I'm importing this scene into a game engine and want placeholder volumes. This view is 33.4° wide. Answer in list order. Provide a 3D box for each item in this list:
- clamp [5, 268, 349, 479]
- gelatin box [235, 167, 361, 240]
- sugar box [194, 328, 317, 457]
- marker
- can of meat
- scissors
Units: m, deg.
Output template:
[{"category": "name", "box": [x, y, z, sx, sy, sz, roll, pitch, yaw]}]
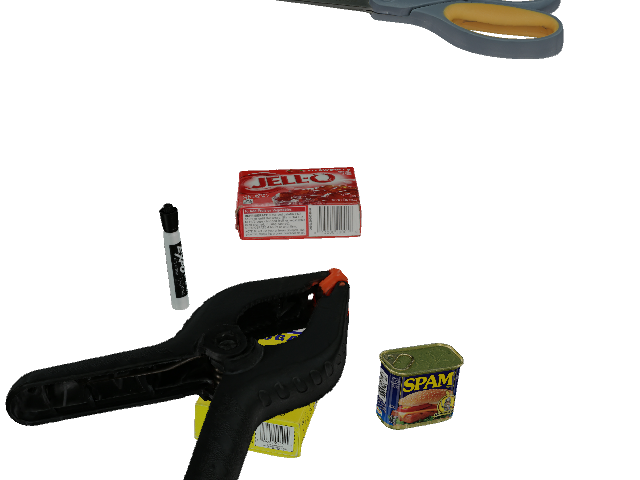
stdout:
[{"category": "clamp", "box": [-0.039, 0.067, 0.480, 0.171, 0.039, 0.120, -27, 50, -31]}, {"category": "gelatin box", "box": [-0.017, -0.028, 0.781, 0.089, 0.030, 0.073, -2, 24, -1]}, {"category": "sugar box", "box": [-0.043, 0.117, 0.958, 0.093, 0.048, 0.176, 10, 32, 8]}, {"category": "marker", "box": [-0.153, 0.017, 1.118, 0.020, 0.121, 0.020, -2, 28, 1]}, {"category": "can of meat", "box": [0.120, 0.181, 1.318, 0.102, 0.084, 0.057, -6, 26, -21]}, {"category": "scissors", "box": [0.056, -0.148, 0.646, 0.202, 0.016, 0.096, 20, 44, 25]}]
